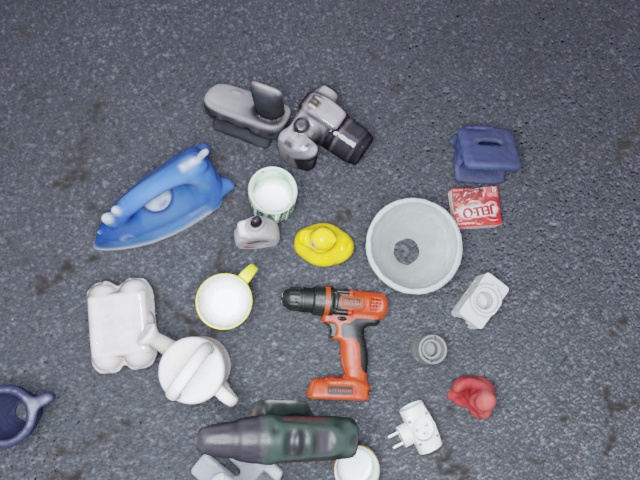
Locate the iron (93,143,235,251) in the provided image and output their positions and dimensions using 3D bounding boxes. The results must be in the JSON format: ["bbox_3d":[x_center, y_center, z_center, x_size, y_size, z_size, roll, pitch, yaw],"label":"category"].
[{"bbox_3d":[-0.273,-0.066,0.937,0.258,0.141,0.118,-35,85,-10],"label":"iron"}]

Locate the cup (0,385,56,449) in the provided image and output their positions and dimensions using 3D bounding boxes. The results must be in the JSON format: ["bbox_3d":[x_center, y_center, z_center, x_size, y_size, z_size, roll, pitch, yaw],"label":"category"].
[{"bbox_3d":[-0.458,0.263,0.889,0.118,0.095,0.091,-24,83,-8],"label":"cup"}]

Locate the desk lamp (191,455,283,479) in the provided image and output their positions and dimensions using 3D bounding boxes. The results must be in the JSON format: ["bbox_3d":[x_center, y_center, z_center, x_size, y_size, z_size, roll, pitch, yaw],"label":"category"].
[{"bbox_3d":[-0.100,0.393,0.839,0.203,0.213,0.118,40,80,2],"label":"desk lamp"}]

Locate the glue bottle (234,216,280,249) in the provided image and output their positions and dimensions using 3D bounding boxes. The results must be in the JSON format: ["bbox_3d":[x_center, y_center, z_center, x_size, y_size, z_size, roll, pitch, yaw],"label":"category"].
[{"bbox_3d":[-0.103,-0.016,0.928,0.078,0.173,0.037,-10,81,-6],"label":"glue bottle"}]

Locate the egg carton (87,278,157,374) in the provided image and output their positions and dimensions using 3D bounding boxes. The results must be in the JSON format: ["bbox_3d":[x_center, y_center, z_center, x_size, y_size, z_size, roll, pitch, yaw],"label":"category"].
[{"bbox_3d":[-0.321,0.139,0.935,0.107,0.069,0.150,-8,81,-6],"label":"egg carton"}]

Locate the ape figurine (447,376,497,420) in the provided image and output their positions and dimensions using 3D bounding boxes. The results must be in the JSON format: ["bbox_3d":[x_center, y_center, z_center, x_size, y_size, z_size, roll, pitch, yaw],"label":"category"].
[{"bbox_3d":[0.264,0.264,0.956,0.076,0.092,0.078,-21,83,-8],"label":"ape figurine"}]

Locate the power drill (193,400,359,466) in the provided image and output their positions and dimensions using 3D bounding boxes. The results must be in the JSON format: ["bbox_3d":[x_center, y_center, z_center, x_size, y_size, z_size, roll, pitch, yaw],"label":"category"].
[{"bbox_3d":[-0.062,0.290,0.862,0.229,0.208,0.076,2,80,-5],"label":"power drill"}]

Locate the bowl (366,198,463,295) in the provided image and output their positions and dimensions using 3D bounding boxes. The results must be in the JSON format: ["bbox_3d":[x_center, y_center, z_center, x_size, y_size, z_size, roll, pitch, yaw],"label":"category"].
[{"bbox_3d":[0.157,0.015,0.996,0.167,0.074,0.167,1,80,-5],"label":"bowl"}]

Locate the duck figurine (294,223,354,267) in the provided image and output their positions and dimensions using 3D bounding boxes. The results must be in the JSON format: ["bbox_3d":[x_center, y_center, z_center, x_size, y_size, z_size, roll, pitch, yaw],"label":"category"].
[{"bbox_3d":[0.009,0.004,0.979,0.104,0.086,0.077,9,80,-3],"label":"duck figurine"}]

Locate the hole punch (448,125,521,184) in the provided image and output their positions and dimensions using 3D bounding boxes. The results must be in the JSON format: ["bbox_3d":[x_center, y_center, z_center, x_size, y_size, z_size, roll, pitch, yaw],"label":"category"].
[{"bbox_3d":[0.296,-0.160,1.030,0.108,0.091,0.101,1,80,-5],"label":"hole punch"}]

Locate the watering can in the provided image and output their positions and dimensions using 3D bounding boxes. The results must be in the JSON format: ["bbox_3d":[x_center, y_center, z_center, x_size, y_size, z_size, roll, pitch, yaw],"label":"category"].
[{"bbox_3d":[-0.201,0.195,0.873,0.173,0.194,0.101,16,79,-2],"label":"watering can"}]

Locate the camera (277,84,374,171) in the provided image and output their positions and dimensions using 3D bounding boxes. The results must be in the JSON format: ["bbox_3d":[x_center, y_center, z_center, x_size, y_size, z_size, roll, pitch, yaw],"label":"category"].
[{"bbox_3d":[0.015,-0.183,1.004,0.137,0.100,0.143,35,79,1],"label":"camera"}]

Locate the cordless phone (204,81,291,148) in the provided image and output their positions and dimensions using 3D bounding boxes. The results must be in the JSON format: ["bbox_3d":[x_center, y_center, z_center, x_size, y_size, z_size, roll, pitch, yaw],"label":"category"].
[{"bbox_3d":[-0.122,-0.236,0.957,0.147,0.185,0.094,16,79,-2],"label":"cordless phone"}]
